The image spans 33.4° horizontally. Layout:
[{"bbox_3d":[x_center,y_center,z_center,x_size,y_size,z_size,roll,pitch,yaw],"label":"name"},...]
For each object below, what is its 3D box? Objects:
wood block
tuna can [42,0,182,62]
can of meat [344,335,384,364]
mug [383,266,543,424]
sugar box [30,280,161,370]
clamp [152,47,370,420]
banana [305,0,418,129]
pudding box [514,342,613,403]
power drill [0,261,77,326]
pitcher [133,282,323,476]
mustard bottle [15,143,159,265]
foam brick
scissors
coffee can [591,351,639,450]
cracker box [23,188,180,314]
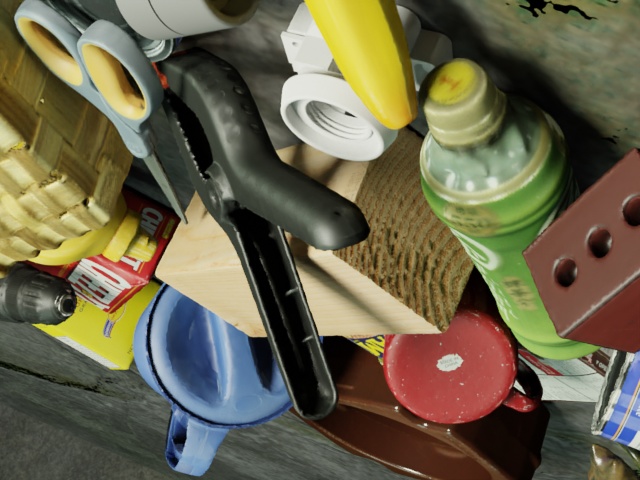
[{"bbox_3d":[-0.004,0.000,0.661,0.090,0.090,0.207,35,157,-27],"label":"wood block"},{"bbox_3d":[-0.104,-0.128,0.536,0.086,0.033,0.086,21,159,8],"label":"tuna can"},{"bbox_3d":[0.039,0.042,0.764,0.084,0.057,0.102,32,158,-13],"label":"can of meat"},{"bbox_3d":[0.091,0.069,0.672,0.117,0.093,0.081,37,-159,-8],"label":"mug"},{"bbox_3d":[-0.241,0.043,1.015,0.176,0.093,0.048,36,156,-29],"label":"sugar box"},{"bbox_3d":[-0.036,-0.017,0.550,0.210,0.036,0.165,55,155,37],"label":"clamp"},{"bbox_3d":[-0.001,-0.121,0.402,0.037,0.069,0.197,-18,146,7],"label":"banana"},{"bbox_3d":[0.164,0.080,0.747,0.090,0.039,0.114,33,160,-26],"label":"pudding box"},{"bbox_3d":[-0.302,0.009,0.839,0.185,0.057,0.187,7,154,36],"label":"power drill"},{"bbox_3d":[-0.095,0.095,0.890,0.145,0.149,0.243,61,163,-1],"label":"pitcher"},{"bbox_3d":[-0.205,-0.036,0.779,0.191,0.096,0.058,29,158,-15],"label":"mustard bottle"},{"bbox_3d":[0.141,0.007,0.476,0.051,0.053,0.078,15,132,-32],"label":"foam brick"},{"bbox_3d":[-0.118,-0.070,0.601,0.096,0.016,0.202,33,161,8],"label":"scissors"},{"bbox_3d":[0.235,0.084,0.590,0.140,0.102,0.103,19,159,13],"label":"coffee can"},{"bbox_3d":[-0.242,-0.021,0.890,0.213,0.072,0.164,28,160,-13],"label":"cracker box"}]
